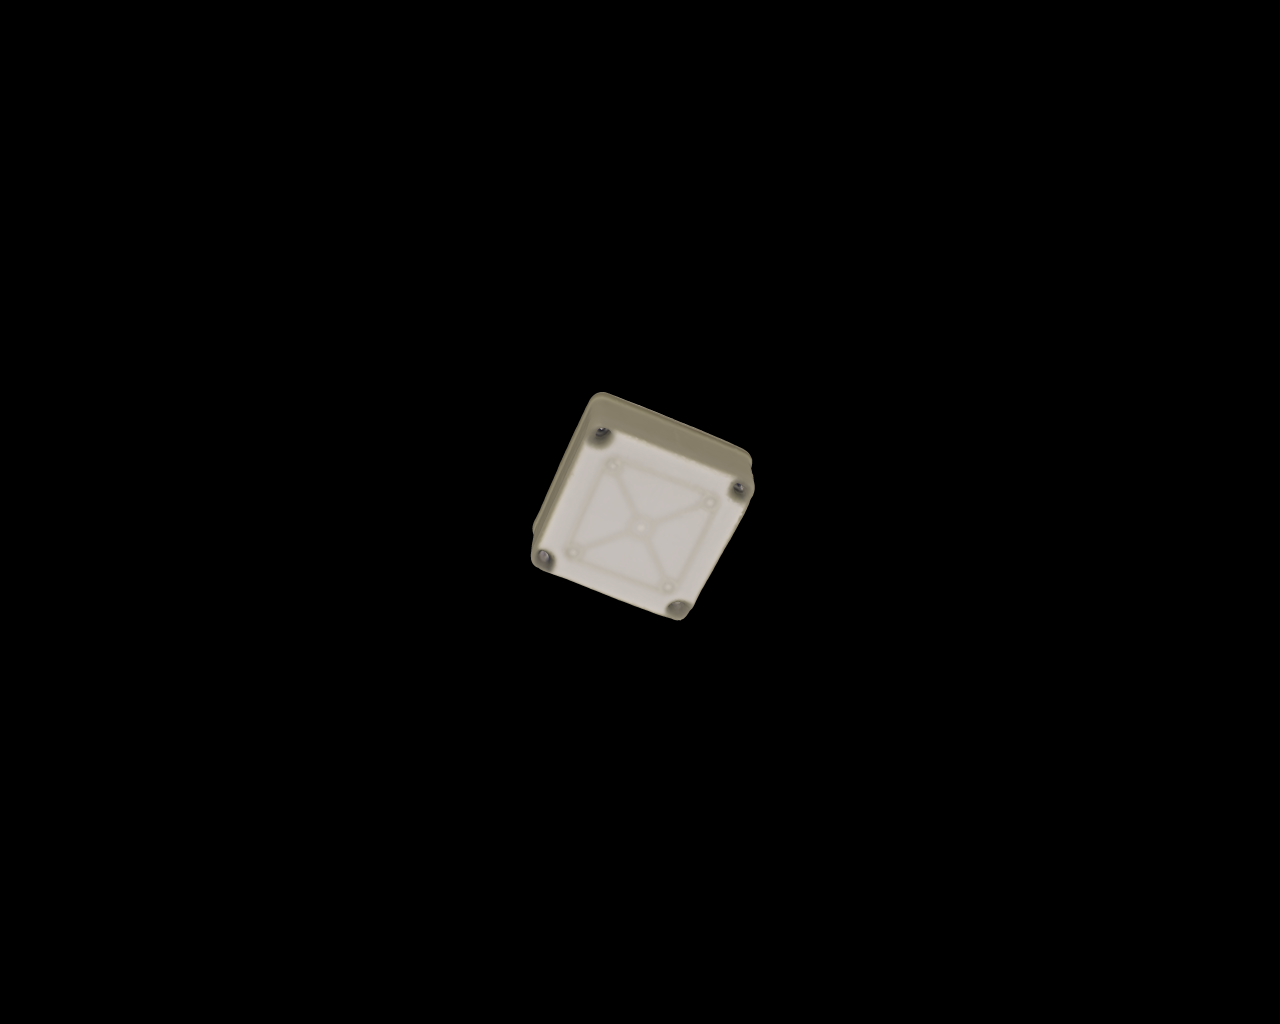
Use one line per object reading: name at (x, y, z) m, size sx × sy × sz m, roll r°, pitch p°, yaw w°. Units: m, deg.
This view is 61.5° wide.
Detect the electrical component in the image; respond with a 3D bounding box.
electrical component at (0.001, -0.003, 0.650) m, size 0.109 × 0.108 × 0.056 m, roll 22°, pitch 25°, yaw -10°
